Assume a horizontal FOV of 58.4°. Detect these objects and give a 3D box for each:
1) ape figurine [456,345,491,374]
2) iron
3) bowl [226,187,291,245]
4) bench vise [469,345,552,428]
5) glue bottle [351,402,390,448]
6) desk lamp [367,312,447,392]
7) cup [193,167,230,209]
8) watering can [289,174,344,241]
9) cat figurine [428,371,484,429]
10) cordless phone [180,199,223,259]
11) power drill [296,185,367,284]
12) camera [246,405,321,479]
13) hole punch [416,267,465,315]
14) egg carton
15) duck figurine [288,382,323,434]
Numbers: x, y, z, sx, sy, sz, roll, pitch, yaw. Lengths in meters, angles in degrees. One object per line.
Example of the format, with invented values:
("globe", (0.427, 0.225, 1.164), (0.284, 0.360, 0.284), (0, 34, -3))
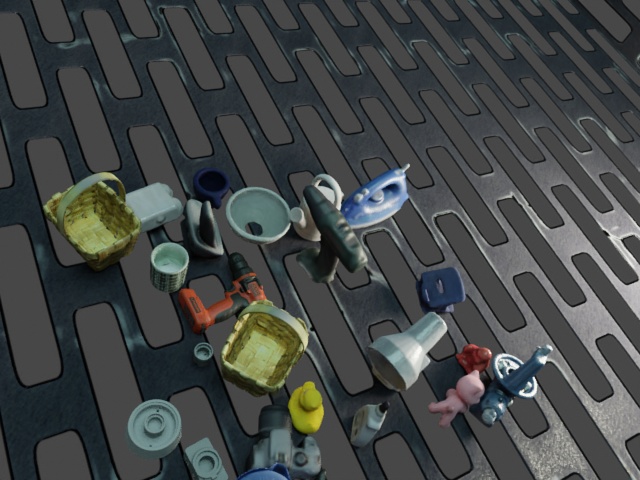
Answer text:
("ape figurine", (0.384, 0.289, 1.396), (0.076, 0.092, 0.078), (19, 52, -6))
("iron", (0.144, -0.123, 1.570), (0.259, 0.141, 0.118), (-31, 70, -33))
("bowl", (-0.160, -0.049, 1.453), (0.168, 0.074, 0.167), (9, 54, -13))
("bench vise", (0.447, 0.335, 1.305), (0.121, 0.219, 0.207), (26, 52, 0))
("glue bottle", (0.109, 0.371, 1.190), (0.037, 0.173, 0.078), (19, 52, -5))
("desk lamp", (0.187, 0.253, 1.275), (0.204, 0.213, 0.117), (-33, 71, -34))
("cup", (-0.274, -0.110, 1.444), (0.092, 0.095, 0.117), (-10, 60, -25))
("watering can", (-0.002, -0.085, 1.458), (0.101, 0.194, 0.173), (30, 52, 4))
("cat figurine", (0.324, 0.359, 1.309), (0.128, 0.117, 0.067), (-29, 69, -33))
("cordless phone", (-0.271, -0.052, 1.346), (0.094, 0.185, 0.147), (-9, 59, -24))
("power drill", (0.013, 0.005, 1.391), (0.076, 0.208, 0.229), (-30, 70, -33))
("camera", (-0.072, 0.403, 1.150), (0.143, 0.100, 0.136), (7, 54, -15))
("hole punch", (0.310, 0.131, 1.482), (0.101, 0.091, 0.108), (2, 56, -18))
("egg carton", (-0.412, -0.074, 1.386), (0.151, 0.069, 0.107), (-29, 69, -33))
("duck figurine", (-0.023, 0.352, 1.213), (0.078, 0.086, 0.104), (3, 55, -17))
